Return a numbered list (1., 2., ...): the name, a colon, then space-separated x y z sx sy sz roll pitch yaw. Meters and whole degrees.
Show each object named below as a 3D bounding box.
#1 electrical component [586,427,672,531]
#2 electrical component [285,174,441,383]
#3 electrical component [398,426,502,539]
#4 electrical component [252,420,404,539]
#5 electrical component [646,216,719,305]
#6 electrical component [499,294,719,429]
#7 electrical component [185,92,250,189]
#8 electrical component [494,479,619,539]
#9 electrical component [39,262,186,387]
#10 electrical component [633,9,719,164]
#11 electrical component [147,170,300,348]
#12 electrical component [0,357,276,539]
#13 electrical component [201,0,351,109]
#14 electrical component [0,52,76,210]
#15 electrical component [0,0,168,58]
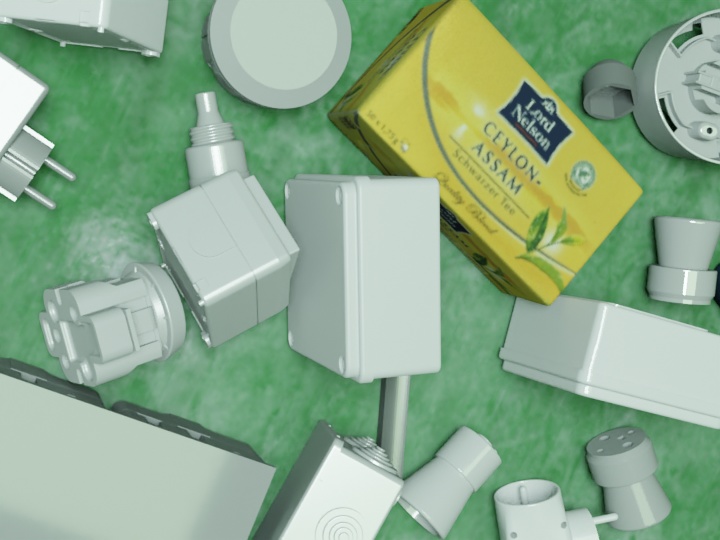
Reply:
1. electrical component: 0.179 0.139 0.719 0.045 0.045 0.055 -23 102 -15
2. electrical component: 0.000 0.000 0.611 0.056 0.109 0.108 -3 97 -21
3. electrical component: 0.058 0.131 0.680 0.065 0.044 0.044 -45 107 -14
4. electrical component: -0.020 0.142 0.625 0.048 0.100 0.099 30 86 -6
5. electrical component: 0.216 -0.007 0.717 0.045 0.045 0.055 3 95 -19
6. electrical component: 0.161 0.053 0.671 0.109 0.109 0.056 15 88 -20
7. electrical component: -0.083 -0.070 0.614 0.035 0.035 0.061 -11 97 -17
8. electrical component: 0.132 0.177 0.704 0.079 0.043 0.077 -11 99 -4
9. electrical component: -0.133 0.028 0.590 0.057 0.078 0.058 -19 101 -35
10. electrical component: 0.230 -0.118 0.699 0.099 0.064 0.099 -2 96 -19
11. electrical component: -0.073 -0.004 0.597 0.061 0.096 0.061 -28 74 -14
12. electrical component: -0.157 0.122 0.595 0.186 0.060 0.105 23 88 -19
13. electrical component: -0.049 -0.131 0.610 0.080 0.051 0.080 -2 96 -19
14. electrical component: -0.189 -0.062 0.572 0.076 0.047 0.083 35 84 -19
15. electrical component: -0.139 -0.149 0.560 0.062 0.096 0.061 8 94 10
